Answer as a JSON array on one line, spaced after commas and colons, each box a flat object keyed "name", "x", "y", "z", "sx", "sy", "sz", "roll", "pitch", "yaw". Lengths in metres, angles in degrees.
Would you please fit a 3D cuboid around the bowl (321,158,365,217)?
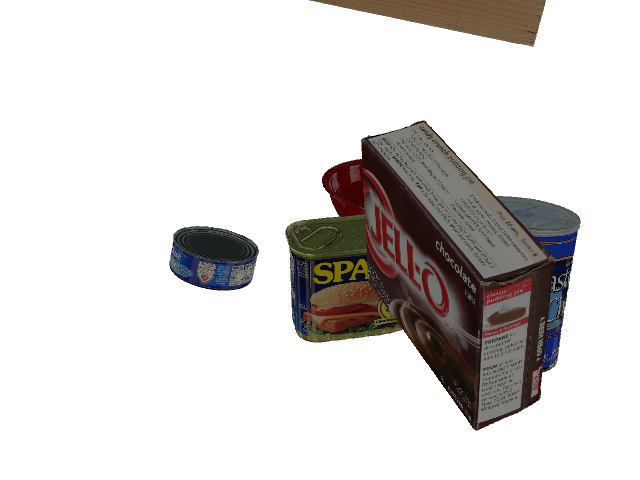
[{"name": "bowl", "x": 0.080, "y": -0.039, "z": 1.187, "sx": 0.162, "sy": 0.055, "sz": 0.162, "roll": 4, "pitch": 25, "yaw": -2}]

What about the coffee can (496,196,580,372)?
[{"name": "coffee can", "x": 0.179, "y": 0.040, "z": 0.992, "sx": 0.103, "sy": 0.140, "sz": 0.103, "roll": 4, "pitch": 18, "yaw": -2}]

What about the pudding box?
[{"name": "pudding box", "x": 0.058, "y": 0.013, "z": 0.479, "sx": 0.039, "sy": 0.090, "sz": 0.114, "roll": -21, "pitch": 43, "yaw": -16}]

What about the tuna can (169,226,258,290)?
[{"name": "tuna can", "x": -0.106, "y": 0.017, "z": 1.060, "sx": 0.086, "sy": 0.034, "sz": 0.086, "roll": 11, "pitch": 20, "yaw": -4}]

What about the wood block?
[{"name": "wood block", "x": 0.071, "y": -0.224, "z": 0.792, "sx": 0.206, "sy": 0.090, "sz": 0.091, "roll": 13, "pitch": -29, "yaw": 7}]

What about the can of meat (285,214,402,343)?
[{"name": "can of meat", "x": 0.025, "y": 0.030, "z": 0.852, "sx": 0.102, "sy": 0.084, "sz": 0.057, "roll": -6, "pitch": 29, "yaw": -8}]
